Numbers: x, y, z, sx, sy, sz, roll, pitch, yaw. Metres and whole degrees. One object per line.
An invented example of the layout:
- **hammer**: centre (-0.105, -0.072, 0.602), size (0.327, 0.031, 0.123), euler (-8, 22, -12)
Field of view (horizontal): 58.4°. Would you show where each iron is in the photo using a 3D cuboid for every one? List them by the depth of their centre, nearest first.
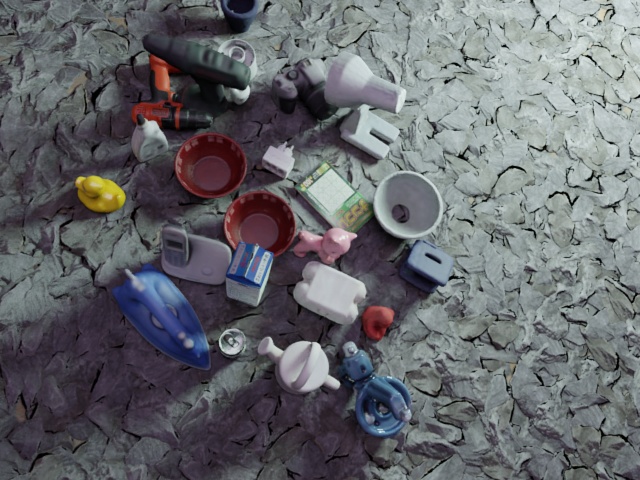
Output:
- **iron**: centre (-0.309, 0.159, 1.157), size (0.119, 0.141, 0.258), euler (-42, 84, -17)

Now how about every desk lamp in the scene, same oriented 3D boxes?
- **desk lamp**: centre (0.105, -0.314, 1.325), size (0.203, 0.213, 0.118), euler (30, 71, 1)

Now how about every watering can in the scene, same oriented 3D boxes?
- **watering can**: centre (-0.041, 0.253, 1.144), size (0.173, 0.194, 0.101), euler (7, 73, -7)

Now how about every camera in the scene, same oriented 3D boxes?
- **camera**: centre (-0.025, -0.355, 1.376), size (0.143, 0.100, 0.137), euler (-31, 80, -16)

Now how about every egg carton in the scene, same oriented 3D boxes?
- **egg carton**: centre (0.021, 0.117, 1.260), size (0.150, 0.069, 0.107), euler (24, 71, -1)

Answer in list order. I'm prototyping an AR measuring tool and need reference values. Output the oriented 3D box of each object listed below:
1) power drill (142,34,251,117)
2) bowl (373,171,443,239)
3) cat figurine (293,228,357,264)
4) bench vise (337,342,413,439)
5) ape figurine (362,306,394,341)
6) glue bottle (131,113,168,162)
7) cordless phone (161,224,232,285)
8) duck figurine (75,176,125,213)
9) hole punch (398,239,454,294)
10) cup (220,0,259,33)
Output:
- **power drill**: centre (-0.271, -0.364, 1.283), size (0.229, 0.208, 0.075), euler (11, 72, -5)
- **bowl**: centre (0.197, -0.072, 1.341), size (0.167, 0.074, 0.167), euler (3, 73, -8)
- **cat figurine**: centre (0.012, 0.005, 1.266), size (0.128, 0.117, 0.067), euler (12, 72, -5)
- **bench vise**: centre (0.103, 0.305, 1.138), size (0.207, 0.219, 0.122), euler (42, 72, 5)
- **ape figurine**: centre (0.132, 0.175, 1.249), size (0.078, 0.092, 0.076), euler (-29, 80, -16)
- **glue bottle**: centre (-0.377, -0.229, 1.245), size (0.078, 0.173, 0.037), euler (-28, 79, -15)
- **cordless phone**: centre (-0.257, 0.024, 1.183), size (0.147, 0.185, 0.094), euler (11, 72, -5)
- **duck figurine**: centre (-0.478, -0.107, 1.239), size (0.104, 0.086, 0.077), euler (19, 72, -3)
- **hole punch**: centre (0.245, 0.053, 1.303), size (0.108, 0.091, 0.101), euler (29, 71, 1)
- **cup**: centre (-0.202, -0.571, 1.415), size (0.092, 0.095, 0.118), euler (-14, 76, -13)
